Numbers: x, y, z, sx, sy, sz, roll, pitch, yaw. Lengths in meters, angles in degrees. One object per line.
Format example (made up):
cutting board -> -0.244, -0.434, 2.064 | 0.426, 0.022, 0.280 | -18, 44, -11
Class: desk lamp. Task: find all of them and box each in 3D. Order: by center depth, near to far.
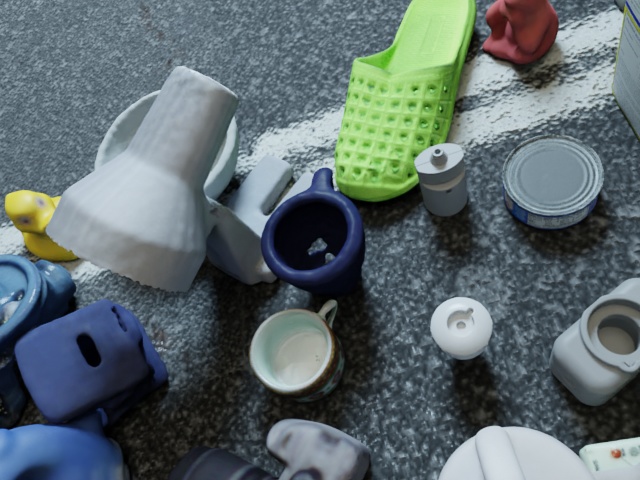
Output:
desk lamp -> -0.106, -0.037, 0.515 | 0.117, 0.214, 0.203 | 27, 75, 27

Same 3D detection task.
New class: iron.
iron -> -0.233, 0.261, 0.448 | 0.118, 0.142, 0.258 | -19, 60, 8

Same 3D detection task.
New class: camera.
camera -> -0.050, 0.200, 0.445 | 0.136, 0.101, 0.143 | 18, 71, 24

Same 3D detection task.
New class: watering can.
watering can -> 0.129, 0.164, 0.353 | 0.173, 0.194, 0.100 | -36, 60, -2

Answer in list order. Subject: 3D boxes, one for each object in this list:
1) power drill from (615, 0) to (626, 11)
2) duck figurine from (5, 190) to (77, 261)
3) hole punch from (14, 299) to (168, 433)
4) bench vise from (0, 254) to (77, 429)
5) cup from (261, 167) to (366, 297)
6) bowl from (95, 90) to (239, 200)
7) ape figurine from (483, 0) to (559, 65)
power drill -> 0.331, -0.315, 0.520 | 0.229, 0.209, 0.075 | -8, 62, 14
duck figurine -> -0.319, -0.027, 0.650 | 0.104, 0.086, 0.077 | 26, 74, 26
hole punch -> -0.217, 0.113, 0.546 | 0.101, 0.091, 0.108 | -40, 60, -5
bench vise -> -0.337, 0.088, 0.521 | 0.121, 0.220, 0.207 | -1, 64, 17
cup -> 0.005, 0.002, 0.530 | 0.091, 0.095, 0.118 | 0, 65, 17
bowl -> -0.157, -0.084, 0.634 | 0.167, 0.075, 0.167 | -7, 63, 14
ape figurine -> 0.205, -0.227, 0.583 | 0.076, 0.092, 0.078 | -10, 62, 12
